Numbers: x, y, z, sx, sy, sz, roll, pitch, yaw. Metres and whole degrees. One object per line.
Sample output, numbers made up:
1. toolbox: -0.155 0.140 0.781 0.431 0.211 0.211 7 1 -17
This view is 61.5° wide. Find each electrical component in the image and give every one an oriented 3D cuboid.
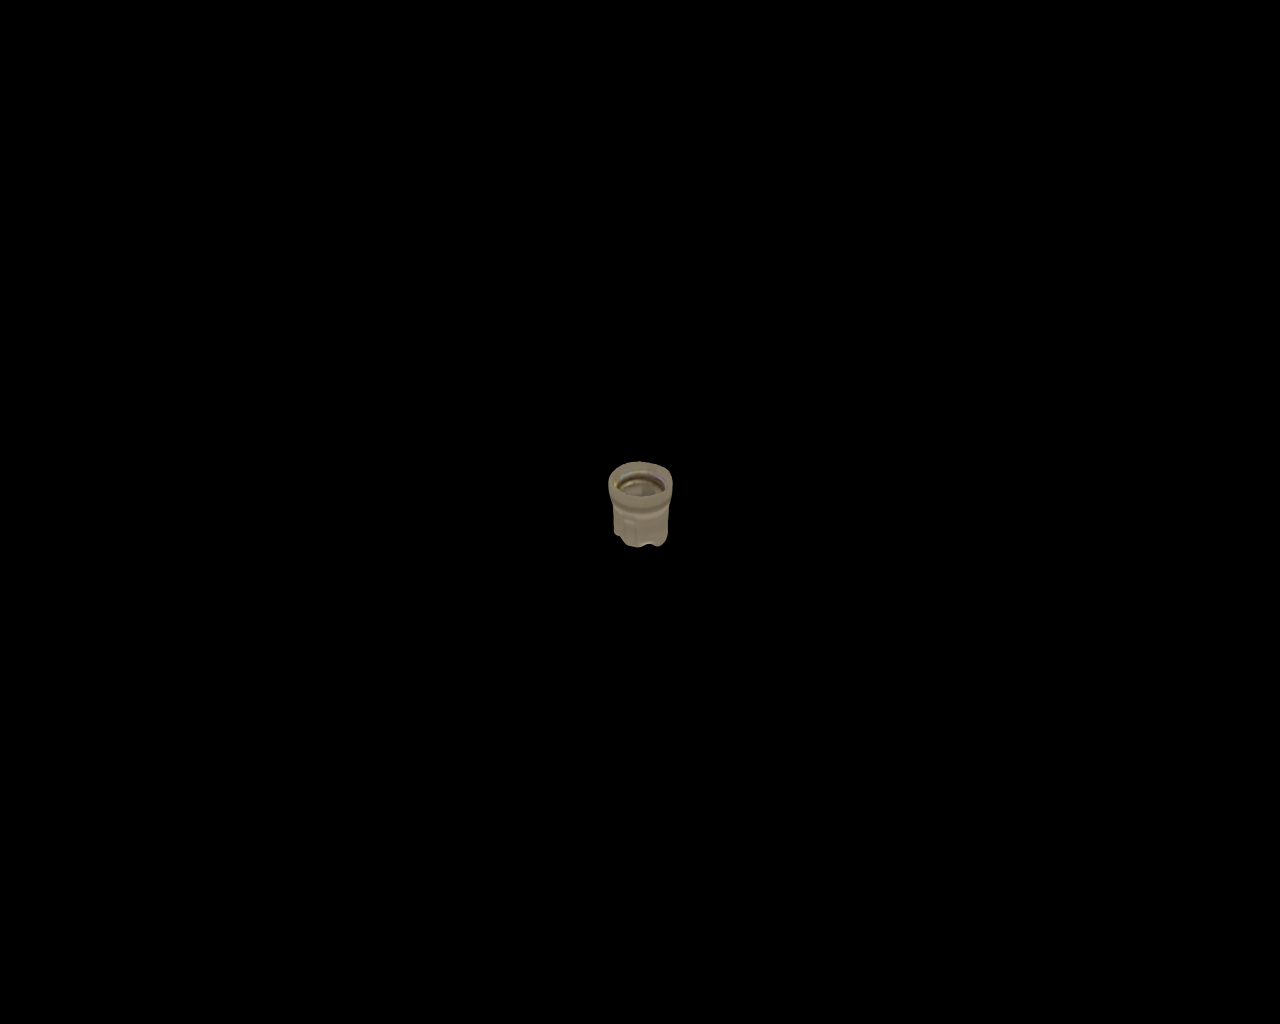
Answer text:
1. electrical component: 0.001 -0.003 0.650 0.040 0.046 0.040 0 38 0
